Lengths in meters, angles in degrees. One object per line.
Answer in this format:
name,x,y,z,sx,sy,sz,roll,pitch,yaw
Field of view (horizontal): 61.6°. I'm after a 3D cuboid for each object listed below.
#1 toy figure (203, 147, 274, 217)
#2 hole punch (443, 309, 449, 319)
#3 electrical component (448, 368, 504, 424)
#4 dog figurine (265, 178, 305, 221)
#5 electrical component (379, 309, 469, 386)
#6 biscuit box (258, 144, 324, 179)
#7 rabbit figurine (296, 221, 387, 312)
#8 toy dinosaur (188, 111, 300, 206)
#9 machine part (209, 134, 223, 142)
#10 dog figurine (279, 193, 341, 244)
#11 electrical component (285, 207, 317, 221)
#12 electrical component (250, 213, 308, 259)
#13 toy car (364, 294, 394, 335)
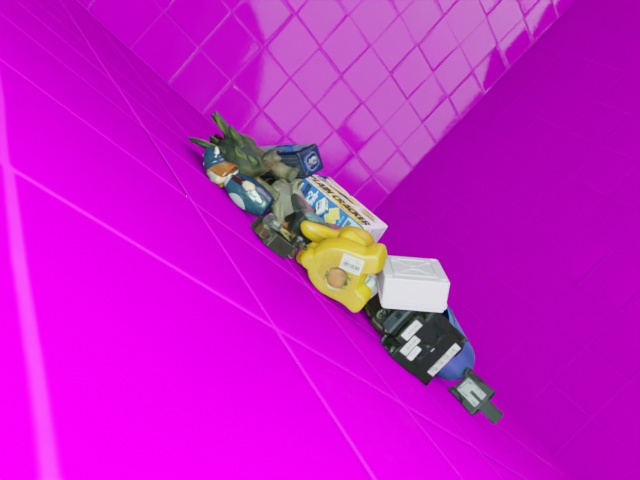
toy figure,-0.151,-0.104,0.949,0.154,0.064,0.058,39,41,1
hole punch,0.201,0.147,1.025,0.116,0.092,0.142,-101,164,-56
electrical component,0.346,0.343,1.168,0.119,0.075,0.047,41,2,29
dog figurine,-0.061,-0.052,1.250,0.190,0.121,0.172,59,-2,-28
electrical component,0.174,0.168,0.930,0.134,0.115,0.058,44,1,-25
biscuit box,-0.085,-0.174,1.195,0.203,0.059,0.062,8,-55,45
rabbit figurine,0.037,0.028,0.933,0.163,0.121,0.173,14,27,13
toy dinosaur,-0.167,-0.170,1.101,0.198,0.105,0.472,43,-10,-18
machine part,-0.219,-0.200,1.400,0.179,0.056,0.179,42,3,-3
dog figurine,-0.002,-0.003,1.095,0.219,0.108,0.192,40,5,-21
electrical component,-0.041,-0.036,1.135,0.063,0.094,0.021,38,27,-51
electrical component,-0.065,-0.007,0.852,0.102,0.045,0.078,41,6,-43
toy car,0.121,0.149,1.065,0.089,0.053,0.202,61,0,-22
